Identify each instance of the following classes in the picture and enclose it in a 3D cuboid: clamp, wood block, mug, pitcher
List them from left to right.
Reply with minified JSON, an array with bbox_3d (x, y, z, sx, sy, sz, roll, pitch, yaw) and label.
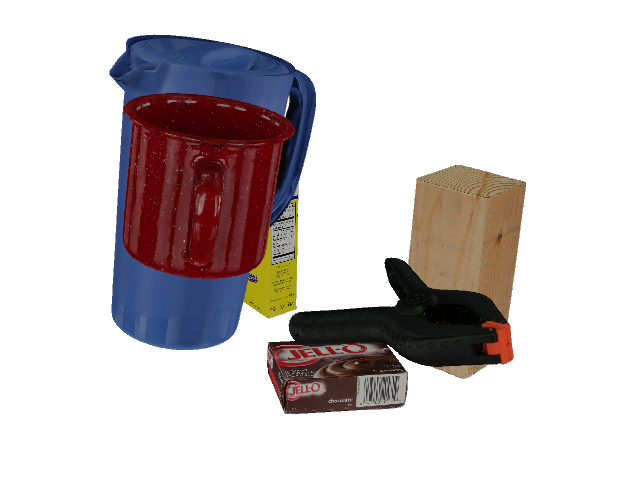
[{"bbox_3d":[-0.064,-0.026,0.581,0.093,0.081,0.117,5,21,-13],"label":"mug"},{"bbox_3d":[-0.095,-0.040,0.874,0.149,0.243,0.145,11,20,3],"label":"pitcher"},{"bbox_3d":[0.060,0.060,0.772,0.120,0.039,0.172,-31,26,-25],"label":"clamp"},{"bbox_3d":[0.155,0.032,1.170,0.090,0.206,0.090,18,24,34],"label":"wood block"}]

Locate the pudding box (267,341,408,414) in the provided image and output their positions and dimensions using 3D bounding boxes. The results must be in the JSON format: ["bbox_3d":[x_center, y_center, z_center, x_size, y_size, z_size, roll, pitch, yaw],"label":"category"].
[{"bbox_3d":[0.013,0.120,0.966,0.113,0.039,0.090,0,17,-13],"label":"pudding box"}]

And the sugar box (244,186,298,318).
[{"bbox_3d":[-0.066,-0.014,1.155,0.048,0.176,0.093,-18,28,-33],"label":"sugar box"}]
